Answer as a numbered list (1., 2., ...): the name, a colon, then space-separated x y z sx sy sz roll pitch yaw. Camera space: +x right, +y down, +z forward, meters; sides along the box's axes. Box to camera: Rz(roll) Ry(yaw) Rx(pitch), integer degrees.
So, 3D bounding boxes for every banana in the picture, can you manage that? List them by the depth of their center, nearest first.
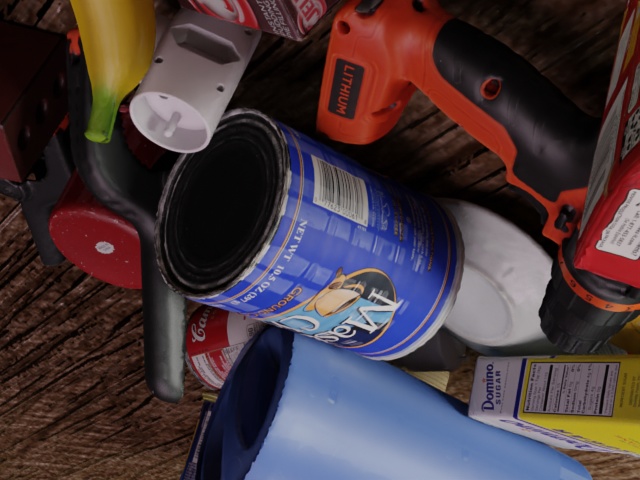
1. banana: -0.118 -0.140 0.467 0.037 0.069 0.197 -6 128 28

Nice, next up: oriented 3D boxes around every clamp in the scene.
1. clamp: -0.085 -0.023 0.604 0.036 0.164 0.210 2 135 50
2. clamp: -0.214 -0.049 0.723 0.120 0.039 0.172 22 143 -11

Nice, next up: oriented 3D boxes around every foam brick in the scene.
1. foam brick: -0.185 -0.082 0.623 0.051 0.078 0.053 17 146 9

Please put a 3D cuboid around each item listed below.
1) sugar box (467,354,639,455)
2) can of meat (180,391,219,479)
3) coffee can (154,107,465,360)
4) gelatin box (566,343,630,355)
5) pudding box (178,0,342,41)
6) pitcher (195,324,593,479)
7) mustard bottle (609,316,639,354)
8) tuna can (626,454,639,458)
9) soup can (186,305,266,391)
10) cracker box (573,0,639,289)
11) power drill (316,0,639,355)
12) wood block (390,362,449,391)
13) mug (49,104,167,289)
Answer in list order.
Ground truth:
1. sugar box: 0.178 0.096 0.609 0.093 0.048 0.177 22 159 -30
2. can of meat: -0.071 0.168 0.823 0.057 0.084 0.102 16 167 8
3. coffee can: -0.004 0.001 0.582 0.103 0.103 0.140 -16 152 42
4. gelatin box: 0.165 0.062 0.680 0.089 0.030 0.073 -2 141 35
5. pudding box: -0.048 -0.146 0.467 0.090 0.039 0.113 24 153 41
6. pitcher: 0.048 0.159 0.675 0.242 0.145 0.149 25 105 -15
7. mustard bottle: 0.189 -0.008 0.541 0.096 0.058 0.191 17 147 19
8. tuna can: 0.220 0.113 0.718 0.086 0.033 0.086 14 146 10
9. soup can: -0.042 0.068 0.768 0.102 0.068 0.068 -19 130 44
10. cracker box: 0.207 -0.039 0.352 0.214 0.164 0.072 18 148 4
11. power drill: 0.088 -0.036 0.509 0.188 0.057 0.184 34 149 14
12. wood block: 0.016 0.165 0.853 0.090 0.090 0.206 24 147 -4
13. mug: -0.105 -0.019 0.665 0.117 0.081 0.093 21 147 0
